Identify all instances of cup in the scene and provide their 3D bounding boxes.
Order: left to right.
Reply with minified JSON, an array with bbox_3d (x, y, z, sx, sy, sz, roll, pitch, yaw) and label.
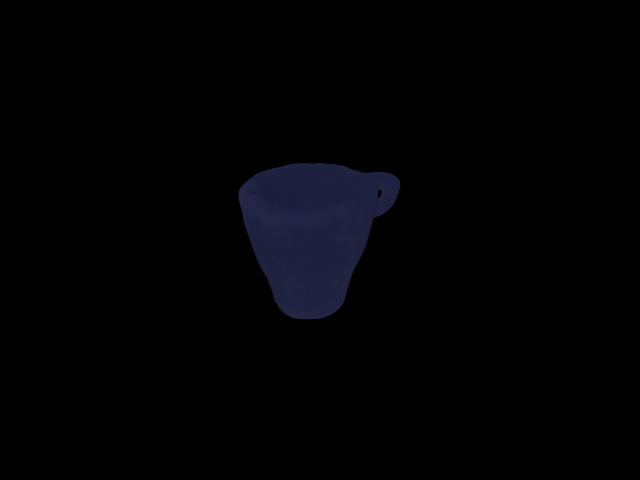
[{"bbox_3d":[0.004,0.001,0.400,0.118,0.095,0.091,-15,32,-27],"label":"cup"}]
